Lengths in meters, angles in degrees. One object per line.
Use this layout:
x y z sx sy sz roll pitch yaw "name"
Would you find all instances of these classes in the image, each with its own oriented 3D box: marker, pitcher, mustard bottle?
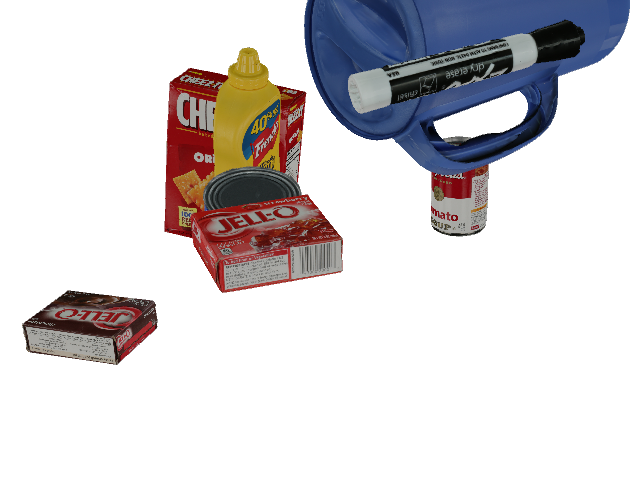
0.072 -0.085 0.515 0.121 0.020 0.020 -16 4 -13 "marker"
0.122 -0.155 0.803 0.242 0.149 0.145 -18 34 -33 "pitcher"
-0.076 -0.112 1.118 0.058 0.192 0.096 20 39 22 "mustard bottle"

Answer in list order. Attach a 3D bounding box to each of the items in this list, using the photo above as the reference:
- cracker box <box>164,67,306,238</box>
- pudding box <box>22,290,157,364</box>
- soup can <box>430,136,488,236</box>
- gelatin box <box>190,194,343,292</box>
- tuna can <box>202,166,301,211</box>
-0.114 -0.098 1.376 0.164 0.214 0.072 13 29 14 "cracker box"
-0.244 0.091 1.135 0.114 0.039 0.090 3 21 20 "pudding box"
0.165 -0.065 1.272 0.068 0.102 0.068 -2 27 1 "soup can"
-0.038 0.000 0.732 0.089 0.030 0.073 -9 29 -17 "gelatin box"
-0.060 -0.028 0.937 0.086 0.034 0.086 1 38 -1 "tuna can"
